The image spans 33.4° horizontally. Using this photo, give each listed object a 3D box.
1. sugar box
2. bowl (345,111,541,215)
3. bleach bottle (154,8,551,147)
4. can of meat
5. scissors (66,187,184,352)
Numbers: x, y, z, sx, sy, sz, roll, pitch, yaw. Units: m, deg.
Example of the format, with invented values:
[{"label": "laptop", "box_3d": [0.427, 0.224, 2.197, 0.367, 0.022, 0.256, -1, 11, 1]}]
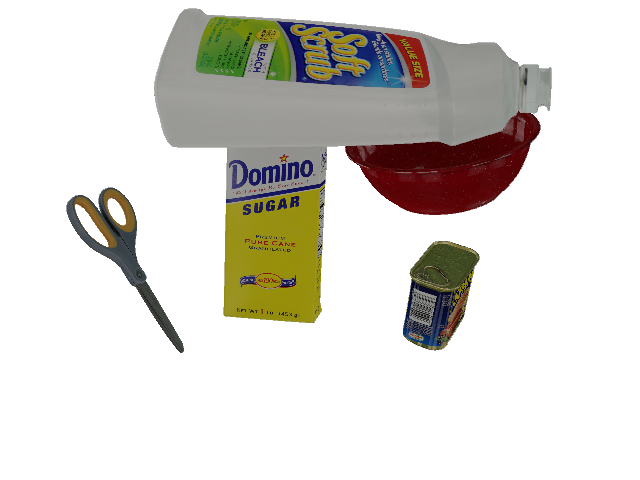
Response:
[{"label": "sugar box", "box_3d": [-0.044, -0.013, 1.023, 0.093, 0.176, 0.048, 3, 15, 8]}, {"label": "bowl", "box_3d": [0.105, -0.065, 0.894, 0.162, 0.055, 0.162, -9, 24, 4]}, {"label": "bleach bottle", "box_3d": [0.024, -0.106, 0.705, 0.251, 0.102, 0.068, 2, -45, 10]}, {"label": "can of meat", "box_3d": [0.132, 0.061, 1.187, 0.057, 0.084, 0.102, 18, 31, 18]}, {"label": "scissors", "box_3d": [-0.198, 0.023, 1.167, 0.016, 0.201, 0.096, -28, 21, 33]}]
